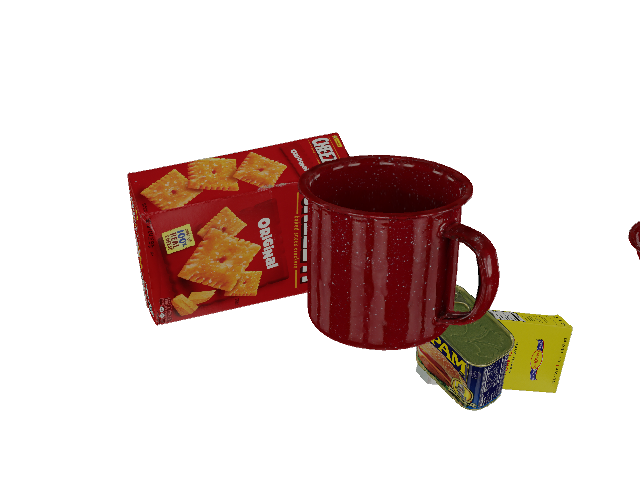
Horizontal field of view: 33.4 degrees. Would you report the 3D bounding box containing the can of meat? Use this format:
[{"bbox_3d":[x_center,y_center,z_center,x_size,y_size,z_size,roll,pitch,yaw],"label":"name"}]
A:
[{"bbox_3d":[0.139,0.108,1.057,0.057,0.084,0.102,-28,53,-23],"label":"can of meat"}]

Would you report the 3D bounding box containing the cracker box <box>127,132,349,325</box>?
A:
[{"bbox_3d":[-0.075,-0.008,1.067,0.213,0.164,0.072,-12,48,-13],"label":"cracker box"}]

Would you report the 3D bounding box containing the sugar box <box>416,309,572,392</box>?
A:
[{"bbox_3d":[0.212,0.133,1.306,0.176,0.093,0.048,5,17,-18],"label":"sugar box"}]

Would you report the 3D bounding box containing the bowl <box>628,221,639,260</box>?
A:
[{"bbox_3d":[0.413,0.024,1.149,0.162,0.055,0.162,-2,24,0],"label":"bowl"}]

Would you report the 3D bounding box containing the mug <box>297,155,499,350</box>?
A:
[{"bbox_3d":[0.043,0.009,0.573,0.117,0.081,0.093,17,28,33],"label":"mug"}]
